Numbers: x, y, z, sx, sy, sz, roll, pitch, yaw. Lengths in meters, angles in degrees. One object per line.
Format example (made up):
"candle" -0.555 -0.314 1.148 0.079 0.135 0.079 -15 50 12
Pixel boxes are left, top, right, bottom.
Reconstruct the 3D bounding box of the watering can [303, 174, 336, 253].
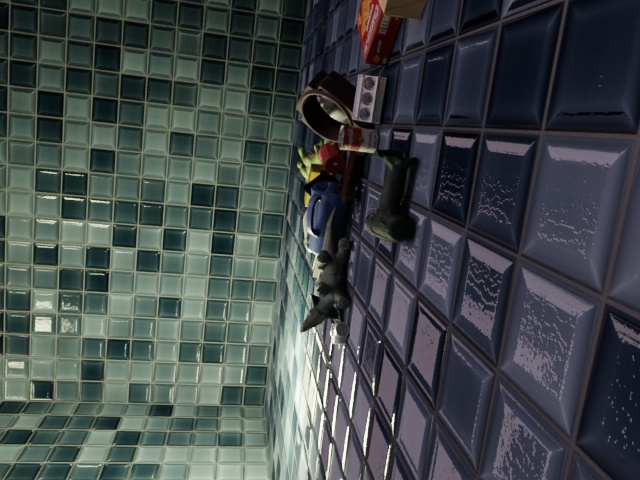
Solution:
"watering can" 0.006 -0.098 1.945 0.229 0.104 0.341 -103 30 -57

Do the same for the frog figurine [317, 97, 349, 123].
"frog figurine" 0.049 -0.440 1.690 0.134 0.159 0.125 112 160 -57

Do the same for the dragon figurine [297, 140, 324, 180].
"dragon figurine" -0.019 -0.267 2.196 0.400 0.122 0.248 94 166 -50
